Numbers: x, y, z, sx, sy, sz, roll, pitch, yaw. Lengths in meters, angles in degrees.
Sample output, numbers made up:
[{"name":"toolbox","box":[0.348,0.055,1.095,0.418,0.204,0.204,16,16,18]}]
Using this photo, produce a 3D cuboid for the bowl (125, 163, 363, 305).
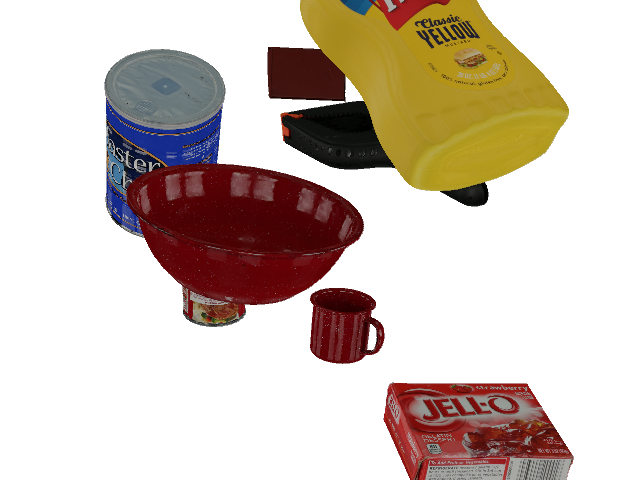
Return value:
[{"name":"bowl","box":[-0.054,0.000,0.729,0.162,0.055,0.162,9,22,-4]}]

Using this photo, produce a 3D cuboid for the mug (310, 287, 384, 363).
[{"name":"mug","box":[0.038,0.124,1.498,0.117,0.081,0.093,16,22,29]}]

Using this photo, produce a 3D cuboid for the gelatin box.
[{"name":"gelatin box","box":[0.087,0.111,0.604,0.089,0.030,0.073,3,25,-12]}]

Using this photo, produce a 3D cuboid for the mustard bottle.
[{"name":"mustard bottle","box":[0.044,-0.117,0.574,0.096,0.192,0.058,-17,-29,-26]}]

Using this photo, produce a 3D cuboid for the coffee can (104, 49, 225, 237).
[{"name":"coffee can","box":[-0.142,-0.085,0.960,0.102,0.103,0.140,0,-43,-11]}]

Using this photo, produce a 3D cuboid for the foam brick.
[{"name":"foam brick","box":[-0.015,-0.170,1.088,0.078,0.051,0.053,1,11,-6]}]

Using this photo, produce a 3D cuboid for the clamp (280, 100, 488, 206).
[{"name":"clamp","box":[0.069,-0.093,0.928,0.210,0.036,0.164,12,36,24]}]

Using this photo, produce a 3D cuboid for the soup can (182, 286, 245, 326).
[{"name":"soup can","box":[-0.113,0.031,1.130,0.068,0.102,0.068,2,24,-1]}]
